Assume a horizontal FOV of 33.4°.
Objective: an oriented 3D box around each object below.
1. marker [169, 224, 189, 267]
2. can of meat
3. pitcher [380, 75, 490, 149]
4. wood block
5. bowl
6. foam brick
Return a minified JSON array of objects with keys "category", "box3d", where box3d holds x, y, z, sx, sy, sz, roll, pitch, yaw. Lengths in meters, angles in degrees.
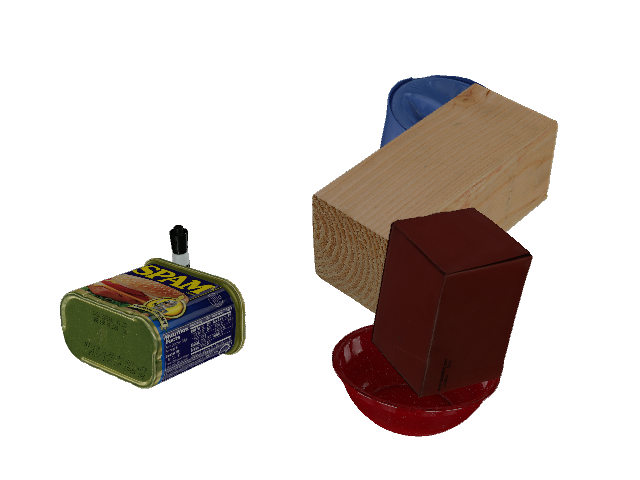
[{"category":"marker","box3d":[-0.143,0.039,1.106,0.020,0.121,0.020,-1,29,0]},{"category":"can of meat","box3d":[-0.118,0.056,0.741,0.102,0.057,0.083,15,23,35]},{"category":"pitcher","box3d":[0.122,-0.048,1.187,0.145,0.243,0.149,23,44,13]},{"category":"wood block","box3d":[0.096,-0.035,0.888,0.091,0.090,0.205,32,52,32]},{"category":"bowl","box3d":[0.090,0.141,1.031,0.162,0.055,0.162,3,25,-2]},{"category":"foam brick","box3d":[0.064,0.030,0.538,0.052,0.078,0.051,-10,37,-26]}]
